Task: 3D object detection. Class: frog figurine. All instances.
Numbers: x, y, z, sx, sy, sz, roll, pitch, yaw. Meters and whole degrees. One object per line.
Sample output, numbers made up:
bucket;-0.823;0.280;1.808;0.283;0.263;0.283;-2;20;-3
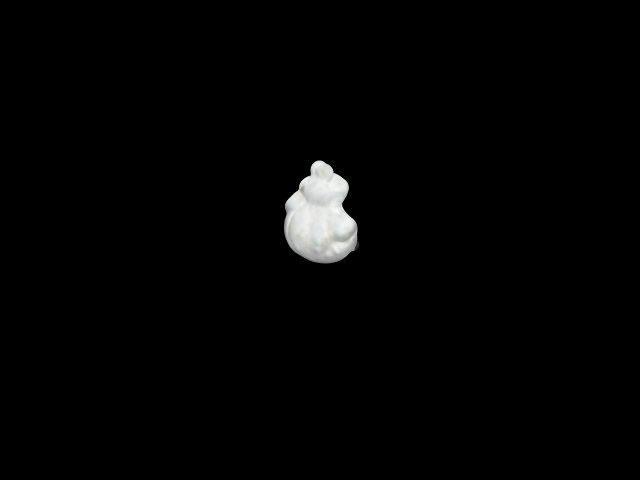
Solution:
frog figurine;0.003;-0.043;0.850;0.124;0.155;0.139;-33;56;-26
